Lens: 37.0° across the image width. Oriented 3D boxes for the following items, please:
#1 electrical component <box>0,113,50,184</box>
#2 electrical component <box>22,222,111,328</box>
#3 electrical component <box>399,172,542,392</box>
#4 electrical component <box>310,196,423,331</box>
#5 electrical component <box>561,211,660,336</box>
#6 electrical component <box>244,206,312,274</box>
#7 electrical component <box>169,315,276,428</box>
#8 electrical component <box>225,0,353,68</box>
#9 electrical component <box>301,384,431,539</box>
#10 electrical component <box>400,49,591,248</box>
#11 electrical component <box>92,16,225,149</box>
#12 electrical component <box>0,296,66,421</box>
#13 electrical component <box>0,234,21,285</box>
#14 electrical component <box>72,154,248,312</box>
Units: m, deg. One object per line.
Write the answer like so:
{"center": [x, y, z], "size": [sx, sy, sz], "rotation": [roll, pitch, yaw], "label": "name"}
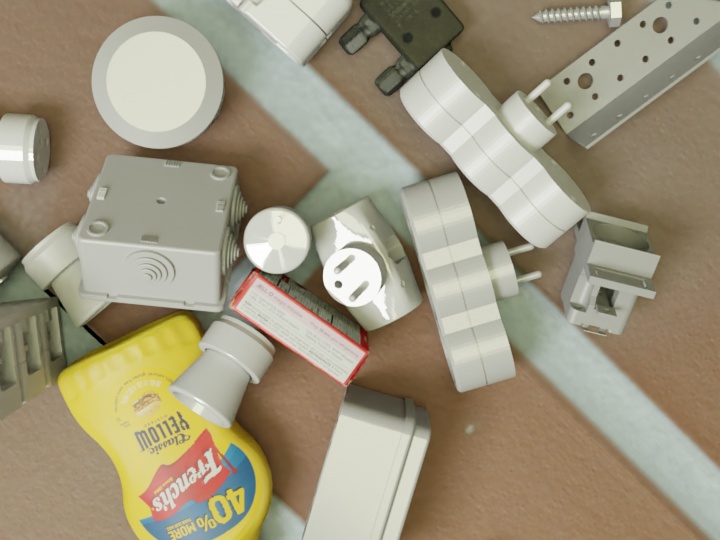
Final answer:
{"center": [-0.230, -0.078, 0.682], "size": [0.055, 0.045, 0.045], "rotation": [3, 95, -2], "label": "electrical component"}
{"center": [-0.183, 0.003, 0.691], "size": [0.045, 0.045, 0.055], "rotation": [-41, 95, 3], "label": "electrical component"}
{"center": [0.079, 0.003, 0.692], "size": [0.074, 0.052, 0.138], "rotation": [-16, 96, 1], "label": "electrical component"}
{"center": [0.000, 0.000, 0.677], "size": [0.043, 0.079, 0.077], "rotation": [-26, 96, 19], "label": "electrical component"}
{"center": [0.157, 0.003, 0.686], "size": [0.042, 0.081, 0.063], "rotation": [15, 117, -2], "label": "electrical component"}
{"center": [-0.050, -0.020, 0.674], "size": [0.040, 0.078, 0.040], "rotation": [0, 95, -1], "label": "electrical component"}
{"center": [-0.083, 0.062, 0.656], "size": [0.045, 0.045, 0.055], "rotation": [34, 71, -4], "label": "electrical component"}
{"center": [-0.053, -0.181, 0.671], "size": [0.095, 0.053, 0.059], "rotation": [41, 93, -5], "label": "electrical component"}
{"center": [0.003, 0.137, 0.691], "size": [0.057, 0.078, 0.113], "rotation": [17, 95, 0], "label": "electrical component"}
{"center": [0.098, -0.087, 0.674], "size": [0.074, 0.052, 0.138], "rotation": [-42, 95, 22], "label": "electrical component"}
{"center": [-0.124, -0.116, 0.677], "size": [0.080, 0.051, 0.080], "rotation": [0, 96, -1], "label": "electrical component"}
{"center": [-0.240, 0.058, 0.642], "size": [0.089, 0.150, 0.061], "rotation": [-6, 94, -1], "label": "electrical component"}
{"center": [-0.254, -0.018, 0.689], "size": [0.040, 0.040, 0.078], "rotation": [-43, 95, 3], "label": "electrical component"}
{"center": [-0.122, -0.025, 0.662], "size": [0.100, 0.099, 0.048], "rotation": [6, 133, -2], "label": "electrical component"}
